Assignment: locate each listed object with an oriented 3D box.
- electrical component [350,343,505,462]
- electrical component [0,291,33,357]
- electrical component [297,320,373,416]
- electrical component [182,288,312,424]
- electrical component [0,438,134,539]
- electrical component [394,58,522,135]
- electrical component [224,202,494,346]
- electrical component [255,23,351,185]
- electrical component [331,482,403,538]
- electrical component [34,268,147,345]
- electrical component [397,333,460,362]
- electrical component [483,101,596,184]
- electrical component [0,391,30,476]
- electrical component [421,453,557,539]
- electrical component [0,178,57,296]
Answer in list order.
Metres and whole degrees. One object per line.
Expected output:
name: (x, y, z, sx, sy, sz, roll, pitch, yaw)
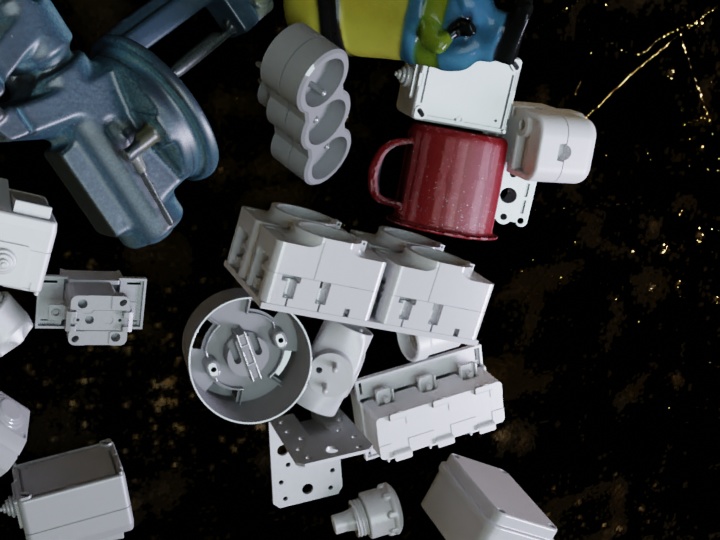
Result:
electrical component: (0.061, 0.121, 0.945, 0.121, 0.063, 0.078, -15, 113, -17)
electrical component: (-0.274, 0.030, 0.788, 0.043, 0.043, 0.062, -38, 116, -7)
electrical component: (-0.024, 0.082, 0.889, 0.044, 0.079, 0.077, 25, 97, -4)
electrical component: (-0.093, 0.066, 0.862, 0.099, 0.064, 0.099, -7, 110, -20)
electrical component: (-0.232, 0.183, 0.847, 0.096, 0.062, 0.061, -13, 112, -18)
electrical component: (0.071, -0.150, 0.862, 0.096, 0.061, 0.061, 8, 104, -16)
electrical component: (0.000, 0.000, 0.855, 0.186, 0.105, 0.060, 11, 103, -25)
electrical component: (-0.050, -0.129, 0.800, 0.052, 0.074, 0.138, -43, 157, -22)
electrical component: (0.006, 0.221, 0.968, 0.062, 0.048, 0.048, -14, 112, -11)
electrical component: (-0.200, 0.029, 0.806, 0.081, 0.064, 0.042, 1, 108, -23)
electrical component: (0.061, 0.055, 0.937, 0.046, 0.040, 0.040, -12, 112, -24)
electrical component: (0.149, -0.106, 0.885, 0.059, 0.095, 0.053, 1, 107, -23)
electrical component: (-0.287, 0.120, 0.794, 0.080, 0.080, 0.051, -48, 124, -1)
electrical component: (0.116, 0.223, 0.975, 0.078, 0.113, 0.057, 22, 101, -27)
electrical component: (-0.249, -0.026, 0.748, 0.062, 0.096, 0.061, 13, 102, -25)
